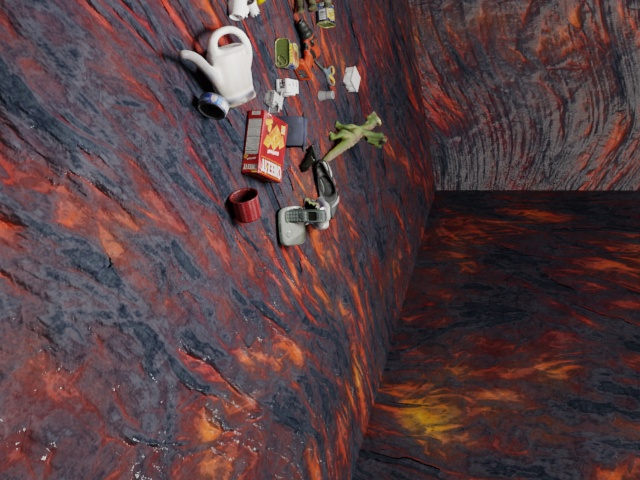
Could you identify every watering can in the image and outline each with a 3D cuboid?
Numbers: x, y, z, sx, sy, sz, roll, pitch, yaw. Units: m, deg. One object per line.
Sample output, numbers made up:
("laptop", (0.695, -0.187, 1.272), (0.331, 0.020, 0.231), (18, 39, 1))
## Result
("watering can", (-0.278, -0.478, 1.463), (0.355, 0.104, 0.220), (-54, 140, -52))

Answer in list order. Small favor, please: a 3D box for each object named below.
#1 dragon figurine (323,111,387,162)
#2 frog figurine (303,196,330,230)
("dragon figurine", (0.175, -0.454, 2.317), (0.119, 0.243, 0.420), (76, 26, -42))
("frog figurine", (0.006, -0.106, 2.102), (0.159, 0.121, 0.139), (13, 60, -54))
